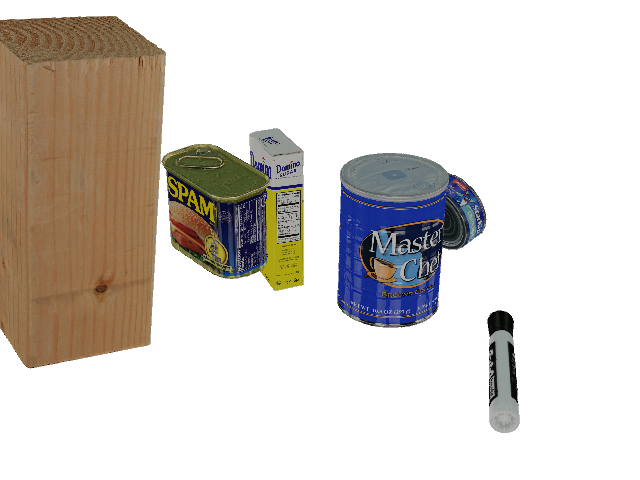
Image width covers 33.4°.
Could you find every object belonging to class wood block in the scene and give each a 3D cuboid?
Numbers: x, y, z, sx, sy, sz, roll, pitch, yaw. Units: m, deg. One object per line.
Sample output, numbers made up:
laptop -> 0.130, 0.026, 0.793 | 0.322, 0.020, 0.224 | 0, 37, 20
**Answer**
wood block -> -0.163, -0.033, 0.696 | 0.090, 0.206, 0.090 | -9, 30, -31

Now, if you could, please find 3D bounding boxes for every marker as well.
marker -> 0.123, 0.084, 0.721 | 0.020, 0.020, 0.121 | 0, 29, 8

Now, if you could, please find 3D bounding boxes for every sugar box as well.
sugar box -> -0.054, -0.038, 1.295 | 0.048, 0.176, 0.093 | -11, 26, -18

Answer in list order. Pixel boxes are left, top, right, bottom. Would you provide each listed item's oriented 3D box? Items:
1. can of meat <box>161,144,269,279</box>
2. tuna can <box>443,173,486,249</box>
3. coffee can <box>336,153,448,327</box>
can of meat -> -0.090, -0.024, 0.919 | 0.057, 0.084, 0.102 | -24, 39, -34
tuna can -> 0.146, -0.033, 1.224 | 0.033, 0.086, 0.086 | -35, 19, -29
coffee can -> 0.068, -0.001, 1.036 | 0.103, 0.140, 0.103 | 1, 27, -1
